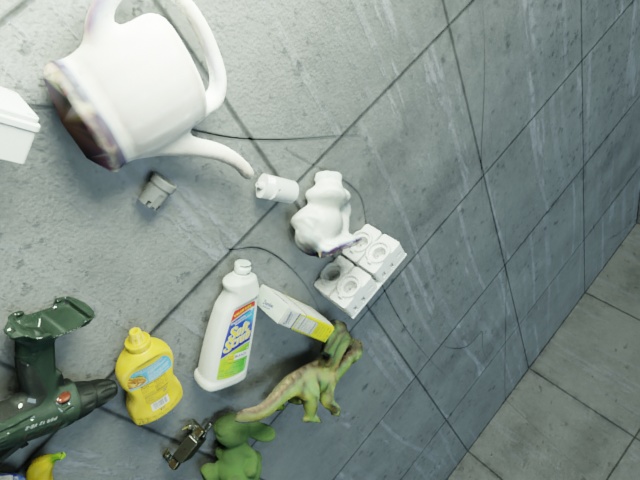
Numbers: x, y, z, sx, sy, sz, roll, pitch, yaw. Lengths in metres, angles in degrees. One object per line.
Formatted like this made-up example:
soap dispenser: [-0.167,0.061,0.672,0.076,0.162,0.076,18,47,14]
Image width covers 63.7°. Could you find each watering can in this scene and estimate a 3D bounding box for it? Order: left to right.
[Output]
watering can: [-0.212,-0.168,0.691,0.227,0.105,0.340,-38,136,-20]

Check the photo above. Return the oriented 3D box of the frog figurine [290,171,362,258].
frog figurine: [0.003,-0.051,1.011,0.138,0.122,0.159,-17,90,-27]

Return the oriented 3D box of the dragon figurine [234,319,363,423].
dragon figurine: [-0.015,0.291,1.182,0.408,0.123,0.242,17,94,-57]
